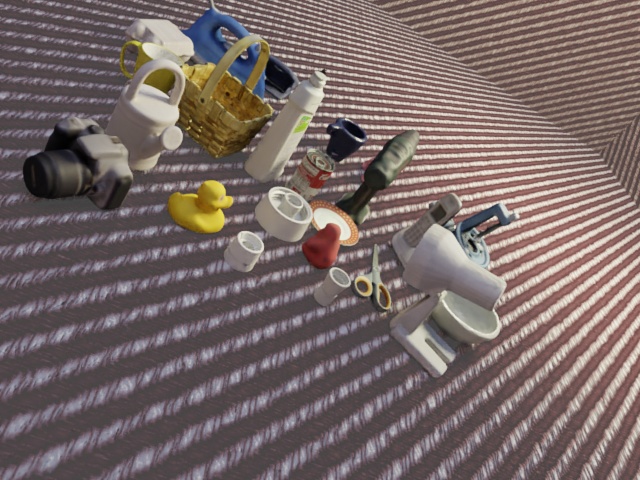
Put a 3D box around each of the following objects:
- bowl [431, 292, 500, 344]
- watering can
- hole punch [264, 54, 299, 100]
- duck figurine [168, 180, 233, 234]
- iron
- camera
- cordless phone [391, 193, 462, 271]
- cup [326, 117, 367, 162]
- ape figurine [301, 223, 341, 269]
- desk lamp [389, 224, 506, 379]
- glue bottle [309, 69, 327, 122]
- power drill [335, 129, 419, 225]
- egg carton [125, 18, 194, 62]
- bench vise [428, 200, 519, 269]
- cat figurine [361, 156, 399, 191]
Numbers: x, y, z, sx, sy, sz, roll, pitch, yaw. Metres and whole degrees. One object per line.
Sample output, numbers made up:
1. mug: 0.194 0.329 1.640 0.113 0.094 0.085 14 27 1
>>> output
1. bowl: 0.283 0.154 1.181 0.168 0.074 0.167 26 34 -19
2. watering can: -0.285 -0.214 0.966 0.173 0.194 0.101 43 32 8
3. hole punch: -0.110 -0.442 1.520 0.109 0.091 0.101 37 32 -2
4. duck figurine: -0.198 -0.065 0.969 0.105 0.086 0.077 17 38 -30
5. iron: -0.210 -0.461 1.398 0.258 0.141 0.119 38 32 0
6. camera: -0.368 -0.120 0.855 0.143 0.100 0.137 48 34 16
7. cordless phone: 0.251 -0.001 1.239 0.094 0.185 0.147 6 44 -41
8. cup: 0.048 -0.245 1.427 0.118 0.095 0.091 4 45 -42
9. ape figurine: 0.010 0.004 1.082 0.078 0.092 0.076 9 42 -37
10. desk lamp: 0.222 0.105 1.051 0.203 0.213 0.118 45 33 11
11. glue bottle: -0.031 -0.344 1.398 0.037 0.173 0.078 -4 51 -47
12. power drill: 0.129 -0.140 1.270 0.075 0.208 0.230 38 32 0
13. egg carton: -0.362 -0.447 1.297 0.107 0.069 0.151 43 32 8
14. bench vise: 0.334 -0.024 1.316 0.207 0.219 0.122 43 32 7
15. cat figurine: 0.161 -0.191 1.450 0.067 0.117 0.128 28 34 -16
